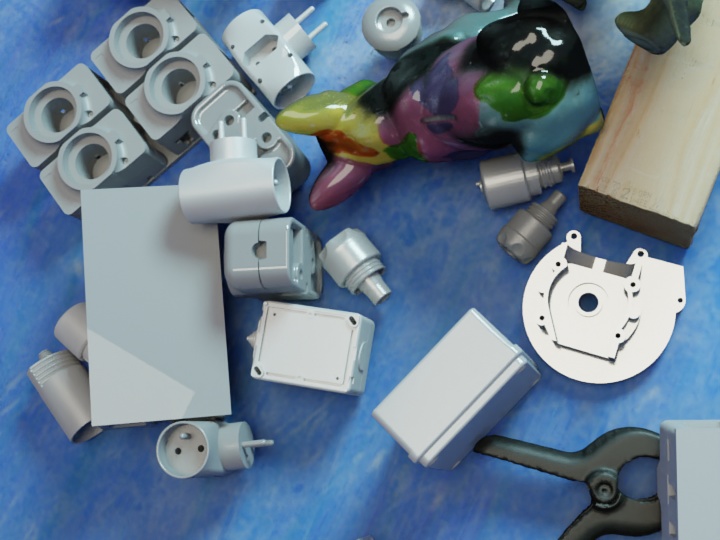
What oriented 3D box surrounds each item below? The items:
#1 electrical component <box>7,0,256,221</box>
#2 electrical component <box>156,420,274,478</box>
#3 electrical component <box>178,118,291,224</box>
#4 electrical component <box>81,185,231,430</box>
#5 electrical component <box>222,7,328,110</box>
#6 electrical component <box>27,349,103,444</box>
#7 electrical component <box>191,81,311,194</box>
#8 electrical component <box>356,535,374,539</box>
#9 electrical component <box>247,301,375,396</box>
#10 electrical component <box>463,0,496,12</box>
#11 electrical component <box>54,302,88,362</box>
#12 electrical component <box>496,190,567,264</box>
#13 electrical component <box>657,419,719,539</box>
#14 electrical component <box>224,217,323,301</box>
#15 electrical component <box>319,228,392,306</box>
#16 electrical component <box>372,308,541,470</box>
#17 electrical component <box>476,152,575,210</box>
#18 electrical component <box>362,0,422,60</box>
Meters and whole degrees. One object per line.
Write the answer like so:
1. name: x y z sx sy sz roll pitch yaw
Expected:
1. electrical component: -0.199 -0.139 0.925 0.186 0.060 0.105 -40 74 4
2. electrical component: -0.108 0.140 0.846 0.079 0.077 0.043 -8 79 12
3. electrical component: -0.097 -0.079 0.834 0.077 0.044 0.079 -6 81 14
4. electrical component: -0.165 0.030 0.869 0.105 0.060 0.186 -4 79 -10
5. electrical component: -0.064 -0.190 0.909 0.079 0.043 0.077 -40 74 5
6. electrical component: -0.245 0.101 0.903 0.043 0.043 0.081 -40 74 4
7. electrical component: -0.088 -0.103 0.892 0.054 0.059 0.095 -41 74 5
8. electrical component: 0.009 0.251 0.812 0.056 0.050 0.089 -33 75 7
9. electrical component: -0.041 0.062 0.851 0.096 0.061 0.061 8 83 15
10. electrical component: 0.086 -0.242 0.881 0.055 0.045 0.045 29 88 17
11. electrical component: -0.222 0.061 0.906 0.078 0.040 0.040 39 91 16
12. electrical component: 0.137 -0.036 0.839 0.035 0.035 0.061 41 89 17
13. electrical component: 0.264 0.198 0.736 0.105 0.060 0.186 -1 88 3
14. electrical component: -0.070 -0.007 0.852 0.059 0.095 0.053 -3 80 13
15. electrical component: 0.000 0.000 0.861 0.043 0.043 0.062 -41 75 4
16. electrical component: 0.074 0.091 0.794 0.108 0.109 0.056 -47 71 2
17. electrical component: 0.129 -0.073 0.844 0.078 0.040 0.040 -13 78 11
18. electrical component: 0.030 -0.192 0.877 0.048 0.062 0.048 -2 80 13
